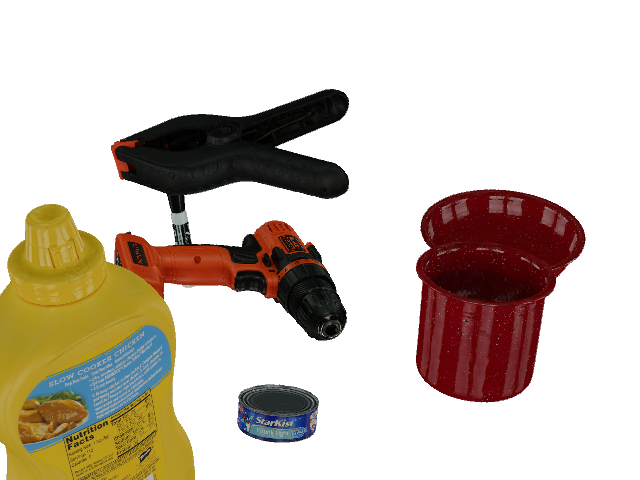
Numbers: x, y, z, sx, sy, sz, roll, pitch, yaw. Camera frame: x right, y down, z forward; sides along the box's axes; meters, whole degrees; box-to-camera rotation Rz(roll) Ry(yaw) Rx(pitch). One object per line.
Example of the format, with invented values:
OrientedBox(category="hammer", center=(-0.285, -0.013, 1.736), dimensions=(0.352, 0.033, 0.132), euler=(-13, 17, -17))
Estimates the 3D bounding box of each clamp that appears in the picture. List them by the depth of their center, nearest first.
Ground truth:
OrientedBox(category="clamp", center=(-0.057, -0.069, 0.750), dimensions=(0.171, 0.039, 0.120), euler=(3, 31, 11))

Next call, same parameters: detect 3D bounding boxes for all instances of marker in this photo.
OrientedBox(category="marker", center=(-0.153, -0.004, 1.183), dimensions=(0.020, 0.121, 0.020), euler=(-5, 27, 2))

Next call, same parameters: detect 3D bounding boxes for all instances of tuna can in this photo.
OrientedBox(category="tuna can", center=(-0.046, 0.184, 1.136), dimensions=(0.086, 0.034, 0.086), euler=(4, 12, -1))

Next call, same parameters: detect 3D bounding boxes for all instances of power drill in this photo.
OrientedBox(category="power drill", center=(-0.083, 0.039, 0.950), dimensions=(0.187, 0.057, 0.184), euler=(-1, 24, -19))

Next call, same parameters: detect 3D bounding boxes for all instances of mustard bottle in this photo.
OrientedBox(category="mustard bottle", center=(-0.111, 0.067, 0.497), dimensions=(0.096, 0.192, 0.058), euler=(-27, 43, -31))

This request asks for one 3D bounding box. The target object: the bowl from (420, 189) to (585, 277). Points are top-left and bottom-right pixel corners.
OrientedBox(category="bowl", center=(0.179, 0.010, 1.068), dimensions=(0.162, 0.055, 0.162), euler=(0, 33, 0))

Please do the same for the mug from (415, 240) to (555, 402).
OrientedBox(category="mug", center=(0.106, 0.051, 0.739), dimensions=(0.093, 0.081, 0.117), euler=(-2, 26, -10))
